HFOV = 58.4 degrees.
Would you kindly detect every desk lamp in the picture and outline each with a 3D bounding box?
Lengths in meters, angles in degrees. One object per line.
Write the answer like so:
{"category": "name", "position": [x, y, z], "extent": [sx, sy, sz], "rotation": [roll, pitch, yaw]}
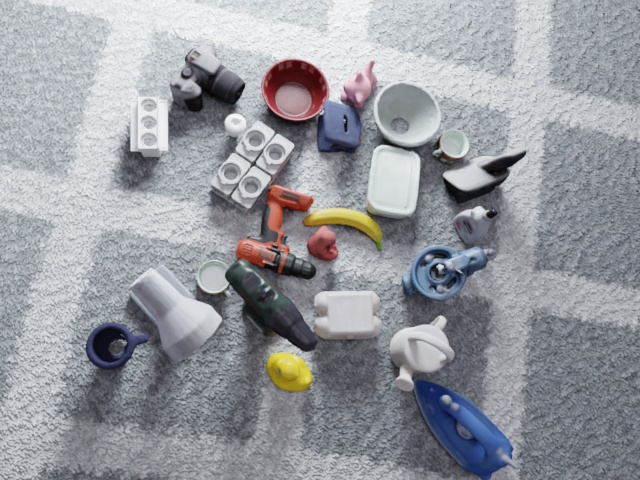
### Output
{"category": "desk lamp", "position": [-0.296, 0.138, 1.133], "extent": [0.203, 0.213, 0.118], "rotation": [45, 75, 3]}

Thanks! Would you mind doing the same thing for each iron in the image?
{"category": "iron", "position": [0.305, 0.390, 1.210], "extent": [0.258, 0.141, 0.119], "rotation": [45, 75, 3]}

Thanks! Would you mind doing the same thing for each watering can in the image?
{"category": "watering can", "position": [0.218, 0.236, 1.204], "extent": [0.101, 0.194, 0.173], "rotation": [15, 75, -5]}

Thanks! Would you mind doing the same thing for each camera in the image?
{"category": "camera", "position": [-0.251, -0.363, 1.313], "extent": [0.137, 0.100, 0.143], "rotation": [31, 74, -1]}

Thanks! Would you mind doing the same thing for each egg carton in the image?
{"category": "egg carton", "position": [0.060, 0.166, 1.259], "extent": [0.150, 0.069, 0.107], "rotation": [-1, 77, -9]}

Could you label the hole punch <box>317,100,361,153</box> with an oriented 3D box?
{"category": "hole punch", "position": [0.048, -0.268, 1.345], "extent": [0.101, 0.091, 0.109], "rotation": [0, 77, -9]}

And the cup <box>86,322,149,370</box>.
{"category": "cup", "position": [-0.403, 0.213, 1.160], "extent": [0.118, 0.095, 0.091], "rotation": [-12, 79, -11]}

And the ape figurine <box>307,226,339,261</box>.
{"category": "ape figurine", "position": [0.012, 0.005, 1.276], "extent": [0.076, 0.092, 0.078], "rotation": [3, 77, -8]}

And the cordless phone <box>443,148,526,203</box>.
{"category": "cordless phone", "position": [0.381, -0.164, 1.327], "extent": [0.148, 0.185, 0.094], "rotation": [-25, 82, -14]}

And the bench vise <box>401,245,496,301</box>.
{"category": "bench vise", "position": [0.290, 0.046, 1.246], "extent": [0.208, 0.219, 0.121], "rotation": [-37, 85, -15]}

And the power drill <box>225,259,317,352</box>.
{"category": "power drill", "position": [-0.100, 0.142, 1.166], "extent": [0.076, 0.208, 0.229], "rotation": [-44, 87, -15]}

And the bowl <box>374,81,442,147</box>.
{"category": "bowl", "position": [0.202, -0.292, 1.384], "extent": [0.167, 0.074, 0.167], "rotation": [2, 77, -9]}

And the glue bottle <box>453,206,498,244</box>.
{"category": "glue bottle", "position": [0.360, -0.043, 1.301], "extent": [0.037, 0.173, 0.078], "rotation": [-31, 83, -14]}

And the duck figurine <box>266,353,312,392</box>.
{"category": "duck figurine", "position": [-0.062, 0.278, 1.205], "extent": [0.104, 0.086, 0.077], "rotation": [33, 74, 0]}

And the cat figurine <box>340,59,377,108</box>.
{"category": "cat figurine", "position": [0.097, -0.374, 1.363], "extent": [0.067, 0.117, 0.128], "rotation": [30, 74, -1]}
